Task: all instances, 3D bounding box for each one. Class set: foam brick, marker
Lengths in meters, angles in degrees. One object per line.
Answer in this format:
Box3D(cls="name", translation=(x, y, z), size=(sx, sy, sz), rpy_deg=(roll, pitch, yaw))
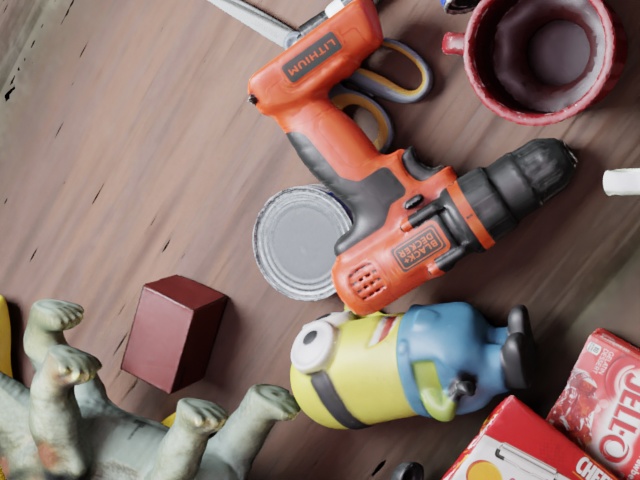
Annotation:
Box3D(cls="foam brick", translation=(-0.117, 0.074, 0.852), size=(0.051, 0.052, 0.078), rpy_deg=(25, 108, 20))
Box3D(cls="marker", translation=(0.033, -0.175, 0.750), size=(0.121, 0.020, 0.020), rpy_deg=(-35, 82, 17))

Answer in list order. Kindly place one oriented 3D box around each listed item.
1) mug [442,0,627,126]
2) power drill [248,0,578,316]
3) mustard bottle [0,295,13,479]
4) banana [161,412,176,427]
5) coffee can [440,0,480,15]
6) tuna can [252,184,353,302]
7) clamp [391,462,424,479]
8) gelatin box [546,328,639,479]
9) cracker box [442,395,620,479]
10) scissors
Box3D(cls="mug", translation=(0.137, -0.121, 0.681), size=(0.117, 0.081, 0.093), rpy_deg=(6, 100, 25))
Box3D(cls="power drill", translation=(0.053, -0.066, 0.724), size=(0.184, 0.057, 0.187), rpy_deg=(-33, 87, 10))
Box3D(cls="mustard bottle", translation=(-0.313, 0.146, 0.958), size=(0.096, 0.058, 0.191), rpy_deg=(-4, 97, 27))
Box3D(cls="banana", translation=(-0.177, 0.184, 0.908), size=(0.198, 0.037, 0.069), rpy_deg=(-11, 93, 27))
Box3D(cls="coffee can", translation=(0.098, -0.229, 0.672), size=(0.103, 0.102, 0.140), rpy_deg=(-25, 86, 27))
Box3D(cls="tuna can", translation=(-0.005, 0.001, 0.797), size=(0.086, 0.033, 0.086), rpy_deg=(4, 100, 26))
Box3D(cls="clamp", translation=(0.056, 0.247, 0.790), size=(0.172, 0.039, 0.120), rpy_deg=(-49, 50, 38))
Box3D(cls="gelatin box", translation=(0.198, 0.114, 0.715), size=(0.073, 0.030, 0.089), rpy_deg=(30, 110, 19))
Box3D(cls="cracker box", translation=(0.118, 0.234, 0.672), size=(0.164, 0.213, 0.072), rpy_deg=(39, 154, 8))
Box3D(cls="scissors", translation=(-0.013, -0.123, 0.791), size=(0.202, 0.016, 0.096), rpy_deg=(17, 104, 23))
